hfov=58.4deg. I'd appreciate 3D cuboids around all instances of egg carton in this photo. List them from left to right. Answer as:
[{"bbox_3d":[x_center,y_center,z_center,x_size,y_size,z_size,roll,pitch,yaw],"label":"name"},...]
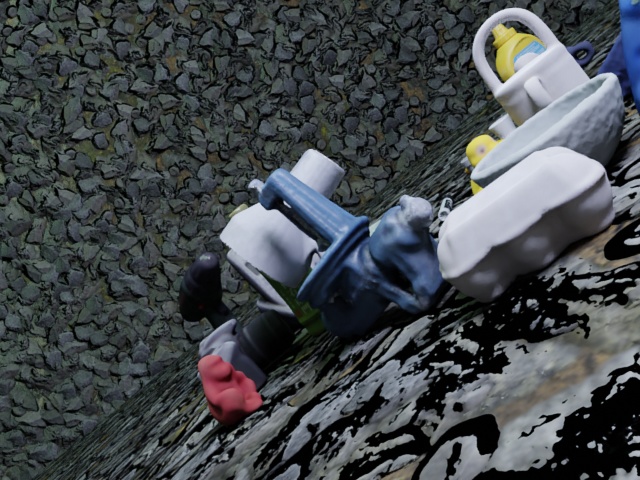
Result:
[{"bbox_3d":[0.167,-0.016,0.482,0.150,0.069,0.107,-38,4,19],"label":"egg carton"}]

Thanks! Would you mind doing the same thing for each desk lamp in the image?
[{"bbox_3d":[0.007,0.003,0.750,0.203,0.213,0.118,-39,4,1],"label":"desk lamp"}]

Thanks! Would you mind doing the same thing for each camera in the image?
[{"bbox_3d":[-0.113,0.165,0.872,0.137,0.101,0.143,-40,4,0],"label":"camera"}]

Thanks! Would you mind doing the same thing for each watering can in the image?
[{"bbox_3d":[0.271,-0.201,0.727,0.101,0.194,0.173,-39,4,6],"label":"watering can"}]

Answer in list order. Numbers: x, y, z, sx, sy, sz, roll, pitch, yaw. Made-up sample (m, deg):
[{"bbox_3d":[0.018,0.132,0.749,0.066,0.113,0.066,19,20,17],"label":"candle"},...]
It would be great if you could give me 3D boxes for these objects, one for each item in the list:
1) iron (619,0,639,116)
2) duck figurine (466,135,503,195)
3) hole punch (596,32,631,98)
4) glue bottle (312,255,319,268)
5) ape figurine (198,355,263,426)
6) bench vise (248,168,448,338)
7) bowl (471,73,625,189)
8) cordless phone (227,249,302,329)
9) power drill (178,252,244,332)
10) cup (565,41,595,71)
[{"bbox_3d":[0.336,-0.208,0.560,0.118,0.141,0.259,-37,4,33],"label":"iron"},{"bbox_3d":[0.229,-0.099,0.765,0.078,0.086,0.104,-41,4,-20],"label":"duck figurine"},{"bbox_3d":[0.406,-0.246,0.734,0.109,0.091,0.101,-41,4,-26],"label":"hole punch"},{"bbox_3d":[-0.024,0.035,1.002,0.037,0.173,0.078,-37,4,28],"label":"glue bottle"},{"bbox_3d":[-0.123,0.189,0.746,0.076,0.092,0.078,-38,4,26],"label":"ape figurine"},{"bbox_3d":[0.030,-0.011,0.626,0.207,0.220,0.122,-38,4,28],"label":"bench vise"},{"bbox_3d":[0.242,-0.088,0.584,0.167,0.075,0.167,-39,3,3],"label":"bowl"},{"bbox_3d":[-0.076,0.066,1.055,0.094,0.185,0.148,-37,4,34],"label":"cordless phone"},{"bbox_3d":[-0.172,0.133,1.028,0.076,0.208,0.229,-42,4,-34],"label":"power drill"},{"bbox_3d":[0.377,-0.235,0.863,0.092,0.095,0.117,-42,4,-36],"label":"cup"}]
